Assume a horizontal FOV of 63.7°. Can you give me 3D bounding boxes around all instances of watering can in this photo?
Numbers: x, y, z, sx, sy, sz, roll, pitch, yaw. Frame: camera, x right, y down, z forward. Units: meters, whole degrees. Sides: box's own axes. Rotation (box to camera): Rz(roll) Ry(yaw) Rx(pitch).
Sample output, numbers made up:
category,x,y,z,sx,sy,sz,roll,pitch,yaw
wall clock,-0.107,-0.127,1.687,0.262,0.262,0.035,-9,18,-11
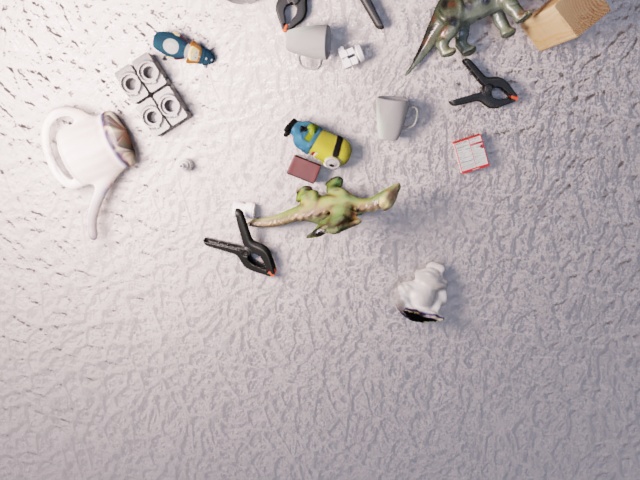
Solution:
category,x,y,z,sx,sy,sz,roll,pitch,yaw
watering can,-0.581,-0.191,1.340,0.224,0.105,0.345,-21,98,4

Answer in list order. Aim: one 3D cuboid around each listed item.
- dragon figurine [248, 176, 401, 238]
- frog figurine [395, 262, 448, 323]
category,x,y,z,sx,sy,sz,roll,pitch,yaw
dragon figurine,0.004,-0.064,1.282,0.410,0.246,0.121,-19,105,3
frog figurine,0.277,0.137,1.390,0.137,0.120,0.162,9,65,8
